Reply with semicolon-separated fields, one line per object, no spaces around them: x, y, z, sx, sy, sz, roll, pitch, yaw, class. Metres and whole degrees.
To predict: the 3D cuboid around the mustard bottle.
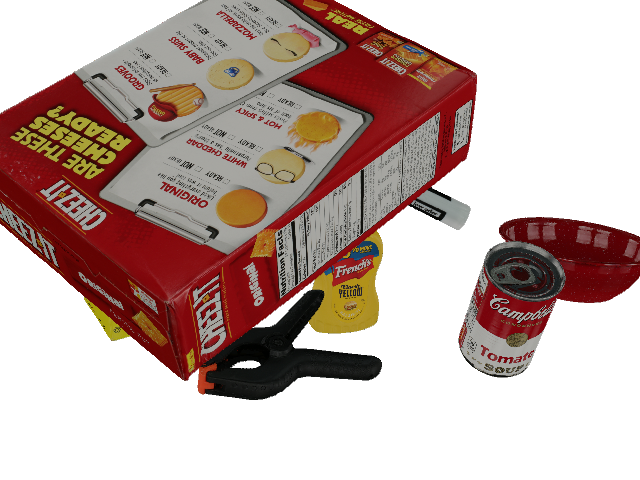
0.035;0.028;1.414;0.096;0.192;0.058;-4;26;-16;mustard bottle

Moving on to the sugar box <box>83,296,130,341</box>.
-0.187;-0.011;0.938;0.048;0.176;0.093;-16;28;-23;sugar box

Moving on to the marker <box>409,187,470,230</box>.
0.047;-0.041;0.738;0.121;0.020;0.020;26;-4;-8;marker

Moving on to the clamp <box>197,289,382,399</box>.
-0.040;0.100;1.008;0.171;0.039;0.120;-8;36;-22;clamp

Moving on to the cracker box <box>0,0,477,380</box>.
-0.048;-0.048;0.567;0.164;0.072;0.213;34;58;30;cracker box

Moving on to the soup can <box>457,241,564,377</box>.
0.161;0.060;0.912;0.068;0.102;0.068;6;43;-6;soup can

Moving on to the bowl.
0.262;0.023;1.103;0.162;0.055;0.162;5;17;-2;bowl
